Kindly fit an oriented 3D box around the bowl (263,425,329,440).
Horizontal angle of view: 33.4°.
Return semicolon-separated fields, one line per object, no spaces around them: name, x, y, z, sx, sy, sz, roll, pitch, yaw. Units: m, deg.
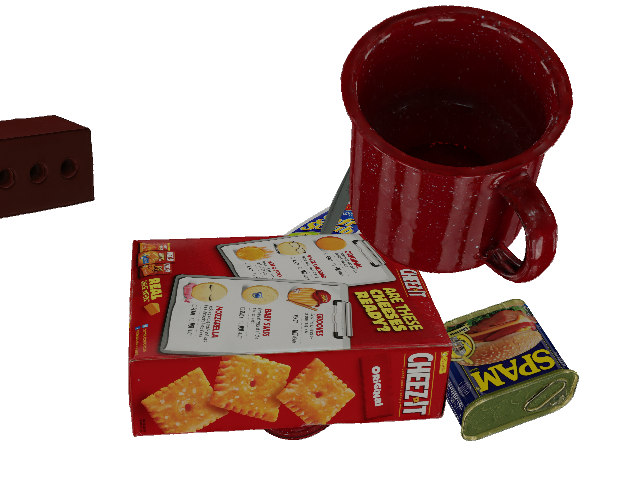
bowl;-0.038;0.118;1.077;0.162;0.162;0.055;0;-14;40

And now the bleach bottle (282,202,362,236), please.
bleach bottle;0.018;-0.004;1.329;0.103;0.068;0.250;16;36;27

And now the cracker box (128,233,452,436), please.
cracker box;-0.030;0.063;0.772;0.213;0.072;0.164;-1;29;-8

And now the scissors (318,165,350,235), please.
scissors;0.061;-0.083;0.952;0.096;0.202;0.016;9;-11;13

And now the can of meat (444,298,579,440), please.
can of meat;0.144;0.103;0.870;0.102;0.084;0.057;-17;-40;-13

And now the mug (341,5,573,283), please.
mug;0.060;-0.031;0.454;0.093;0.117;0.081;-27;-30;-18

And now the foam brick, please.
foam brick;-0.199;-0.050;0.712;0.078;0.053;0.051;-15;26;-37
